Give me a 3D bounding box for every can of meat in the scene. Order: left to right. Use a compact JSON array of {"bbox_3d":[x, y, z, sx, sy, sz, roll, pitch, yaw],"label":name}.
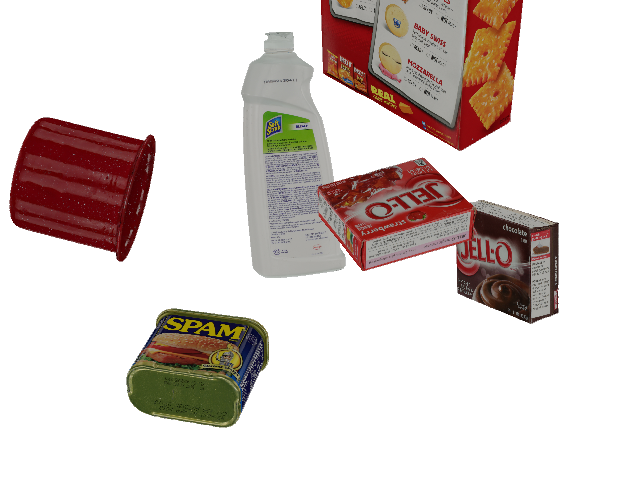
[{"bbox_3d":[-0.103,0.106,0.895,0.102,0.057,0.083,7,30,11],"label":"can of meat"}]

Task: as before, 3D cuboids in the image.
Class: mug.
[{"bbox_3d":[-0.168,-0.044,0.768,0.081,0.093,0.117,14,20,-2],"label":"mug"}]

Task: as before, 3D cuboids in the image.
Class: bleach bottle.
[{"bbox_3d":[-0.030,-0.091,1.119,0.102,0.251,0.068,-7,14,-18],"label":"bleach bottle"}]

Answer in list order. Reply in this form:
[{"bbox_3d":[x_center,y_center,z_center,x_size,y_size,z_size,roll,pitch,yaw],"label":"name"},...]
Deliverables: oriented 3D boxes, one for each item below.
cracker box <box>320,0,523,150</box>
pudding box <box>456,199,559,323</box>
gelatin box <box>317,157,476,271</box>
[{"bbox_3d":[0.076,-0.200,0.825,0.072,0.214,0.164,-30,48,-30],"label":"cracker box"},{"bbox_3d":[0.171,0.017,0.986,0.039,0.090,0.114,-14,19,-29],"label":"pudding box"},{"bbox_3d":[0.052,-0.020,0.742,0.089,0.030,0.073,-16,39,-18],"label":"gelatin box"}]
